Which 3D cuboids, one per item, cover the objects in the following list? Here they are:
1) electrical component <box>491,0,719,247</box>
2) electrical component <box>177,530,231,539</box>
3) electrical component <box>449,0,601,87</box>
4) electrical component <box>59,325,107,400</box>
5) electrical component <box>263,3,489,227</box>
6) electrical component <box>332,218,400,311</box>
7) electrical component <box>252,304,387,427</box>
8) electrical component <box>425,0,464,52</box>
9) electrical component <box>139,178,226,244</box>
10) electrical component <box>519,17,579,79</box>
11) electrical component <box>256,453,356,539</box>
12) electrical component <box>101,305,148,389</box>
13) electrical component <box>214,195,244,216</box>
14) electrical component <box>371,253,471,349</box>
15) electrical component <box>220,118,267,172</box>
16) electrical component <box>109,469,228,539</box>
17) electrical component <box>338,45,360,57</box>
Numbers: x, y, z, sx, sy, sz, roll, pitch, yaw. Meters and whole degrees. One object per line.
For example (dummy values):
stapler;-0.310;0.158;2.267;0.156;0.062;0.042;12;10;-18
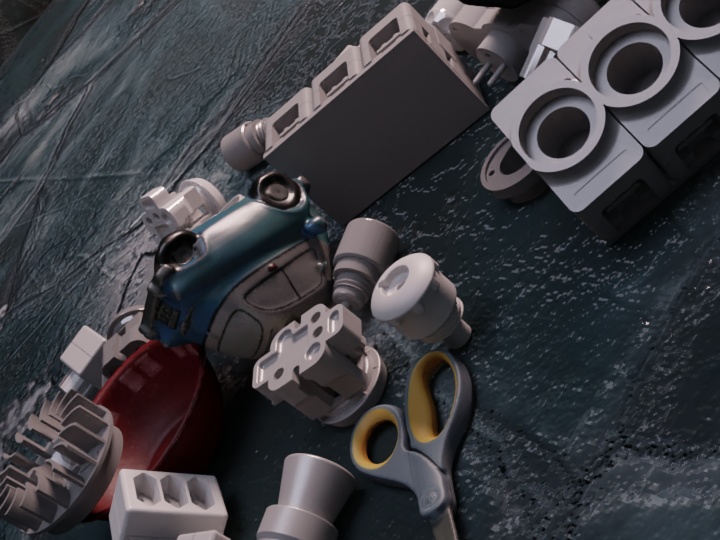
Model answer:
electrical component;0.158;-0.101;0.593;0.150;0.062;0.089;-42;54;13
electrical component;-0.081;0.197;0.619;0.076;0.047;0.083;-20;41;43
electrical component;0.109;-0.161;0.775;0.073;0.052;0.138;-54;30;-7
electrical component;-0.243;0.098;0.964;0.076;0.047;0.066;-56;29;-10
electrical component;0.010;-0.119;0.825;0.150;0.089;0.061;-37;31;21
electrical component;0.000;0.000;0.748;0.040;0.040;0.078;-16;43;46
electrical component;-0.021;0.064;0.684;0.078;0.057;0.058;-35;32;24
electrical component;0.085;-0.213;0.880;0.062;0.043;0.043;-53;29;-8
electrical component;-0.160;-0.049;1.002;0.058;0.078;0.057;-10;26;50
electrical component;0.132;-0.120;0.678;0.058;0.078;0.057;30;103;31
electrical component;-0.031;0.140;0.621;0.045;0.045;0.055;-16;44;46
electrical component;-0.185;0.067;0.912;0.078;0.058;0.057;-41;33;16
electrical component;-0.108;-0.013;0.917;0.099;0.064;0.099;-48;16;18
electrical component;0.041;0.024;0.640;0.048;0.062;0.048;-35;32;25
electrical component;-0.099;-0.125;1.037;0.078;0.040;0.040;-28;35;34
electrical component;-0.130;0.177;0.703;0.047;0.066;0.076;-127;50;-61
electrical component;-0.016;-0.165;0.968;0.078;0.040;0.040;-49;29;2
